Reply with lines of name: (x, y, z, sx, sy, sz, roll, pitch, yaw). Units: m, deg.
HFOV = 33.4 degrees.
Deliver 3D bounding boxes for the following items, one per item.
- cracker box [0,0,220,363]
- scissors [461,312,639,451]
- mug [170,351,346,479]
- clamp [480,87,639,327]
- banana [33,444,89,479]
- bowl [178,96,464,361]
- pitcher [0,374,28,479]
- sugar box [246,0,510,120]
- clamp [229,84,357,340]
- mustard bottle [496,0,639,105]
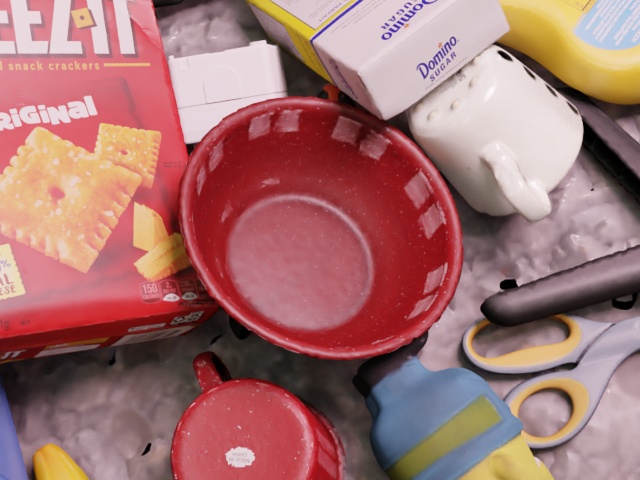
cracker box: (-0.159, -0.044, 0.598, 0.163, 0.072, 0.214, -6, 75, -31)
scissors: (0.184, 0.073, 0.620, 0.202, 0.016, 0.096, -3, 72, 8)
mug: (-0.041, 0.114, 0.605, 0.093, 0.081, 0.117, -27, 70, -1)
clamp: (0.211, -0.011, 0.626, 0.210, 0.036, 0.164, 8, 66, 13)
banana: (-0.110, 0.190, 0.590, 0.037, 0.070, 0.198, -18, 35, -28)
bowl: (-0.004, 0.001, 0.597, 0.162, 0.055, 0.162, 8, 61, -14)
pitcher: (-0.259, 0.089, 0.632, 0.149, 0.145, 0.243, -15, 66, -10)
sugar box: (0.029, -0.140, 0.655, 0.093, 0.048, 0.176, -37, 38, -4)
clamp: (0.017, -0.012, 0.664, 0.120, 0.039, 0.171, 11, 74, 0)
mustard bottle: (0.173, -0.137, 0.668, 0.192, 0.058, 0.096, 33, 58, 17)
